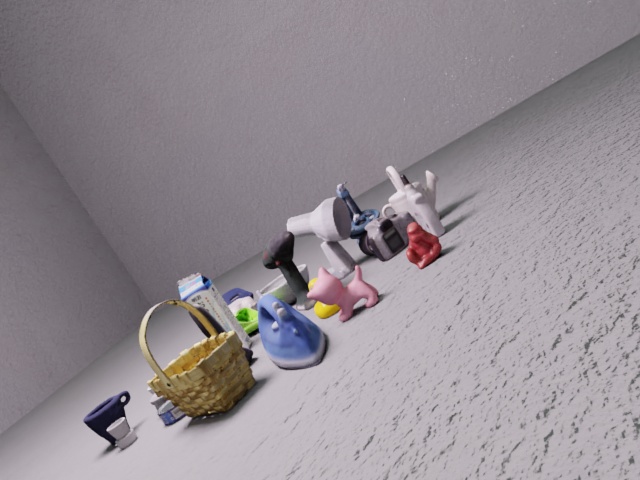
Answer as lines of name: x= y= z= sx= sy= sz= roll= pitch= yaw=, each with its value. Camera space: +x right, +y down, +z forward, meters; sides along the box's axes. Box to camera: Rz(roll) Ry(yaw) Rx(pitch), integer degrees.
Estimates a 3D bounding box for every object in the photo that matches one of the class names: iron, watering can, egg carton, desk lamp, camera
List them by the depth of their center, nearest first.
iron: x=-0.071 y=0.167 z=1.147 sx=0.119 sy=0.141 sz=0.258 roll=-34 pitch=7 yaw=-14
camera: x=0.168 y=-0.014 z=1.532 sx=0.143 sy=0.101 sz=0.136 roll=-36 pitch=8 yaw=-28
watering can: x=0.246 y=-0.123 z=1.570 sx=0.173 sy=0.194 sz=0.100 roll=-34 pitch=8 yaw=-16
desk lamp: x=0.015 y=0.006 z=1.596 sx=0.203 sy=0.213 sz=0.118 roll=-28 pitch=8 yaw=29
egg carton: x=-0.253 y=0.231 z=1.787 sx=0.107 sy=0.069 sz=0.150 roll=-36 pitch=8 yaw=-31

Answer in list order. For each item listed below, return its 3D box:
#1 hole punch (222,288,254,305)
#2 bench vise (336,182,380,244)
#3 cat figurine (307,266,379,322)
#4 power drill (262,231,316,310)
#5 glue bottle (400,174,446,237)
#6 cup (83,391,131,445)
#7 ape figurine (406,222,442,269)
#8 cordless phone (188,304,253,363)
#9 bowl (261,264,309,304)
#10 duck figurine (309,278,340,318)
hole punch: x=-0.280 y=0.212 z=1.946 sx=0.109 sy=0.091 sz=0.101 roll=-37 pitch=9 yaw=-36
bench vise: x=0.097 y=-0.064 z=1.694 sx=0.122 sy=0.220 sz=0.207 roll=-35 pitch=8 yaw=-20
cat figurine: x=0.042 y=0.103 z=1.197 sx=0.127 sy=0.118 sz=0.067 roll=-31 pitch=7 yaw=8
power drill: x=-0.071 y=0.077 z=1.492 sx=0.076 sy=0.208 sz=0.229 roll=-35 pitch=8 yaw=-24
glue bottle: x=0.243 y=-0.085 z=1.401 sx=0.037 sy=0.173 sz=0.078 roll=-33 pitch=7 yaw=-8
cup: x=-0.478 y=0.421 z=1.342 sx=0.091 sy=0.095 sz=0.118 roll=-25 pitch=10 yaw=45
ape figurine: x=0.216 y=0.005 z=1.231 sx=0.077 sy=0.092 sz=0.076 roll=-28 pitch=8 yaw=31
cordless phone: x=-0.253 y=0.229 z=1.324 sx=0.147 sy=0.185 sz=0.094 roll=-24 pitch=11 yaw=46
bowl: x=-0.092 y=0.144 z=1.669 sx=0.167 sy=0.075 sz=0.167 roll=-31 pitch=7 yaw=5
duck figurine: x=0.007 y=0.126 z=1.325 sx=0.077 sy=0.086 sz=0.104 roll=-31 pitch=7 yaw=6
